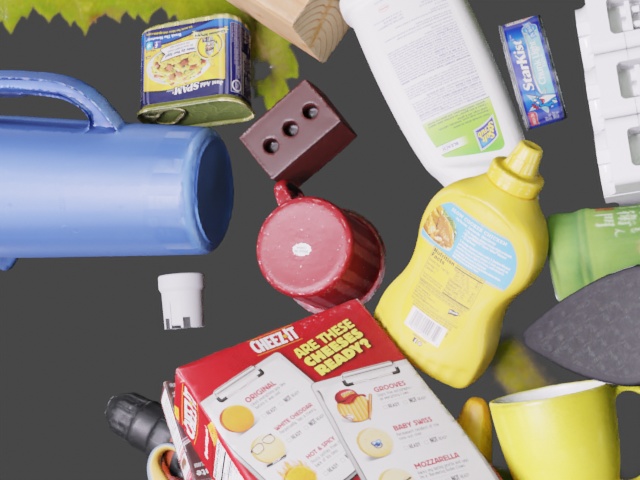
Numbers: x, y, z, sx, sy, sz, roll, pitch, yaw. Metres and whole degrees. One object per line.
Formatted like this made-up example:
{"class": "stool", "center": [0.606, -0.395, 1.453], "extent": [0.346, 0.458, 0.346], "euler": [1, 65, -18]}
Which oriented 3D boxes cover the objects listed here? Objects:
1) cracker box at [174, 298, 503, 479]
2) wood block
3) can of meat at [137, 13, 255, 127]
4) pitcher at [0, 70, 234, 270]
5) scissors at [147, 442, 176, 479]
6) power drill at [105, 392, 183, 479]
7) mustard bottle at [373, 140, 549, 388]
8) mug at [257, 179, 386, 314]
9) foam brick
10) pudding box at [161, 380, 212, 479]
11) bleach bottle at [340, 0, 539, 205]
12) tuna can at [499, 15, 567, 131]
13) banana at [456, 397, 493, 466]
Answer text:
{"class": "cracker box", "center": [0.015, 0.160, 0.770], "extent": [0.163, 0.072, 0.214], "euler": [-19, 51, -28]}
{"class": "wood block", "center": [-0.062, -0.256, 0.936], "extent": [0.206, 0.090, 0.091], "euler": [36, 91, 21]}
{"class": "can of meat", "center": [-0.110, -0.148, 0.949], "extent": [0.102, 0.057, 0.084], "euler": [-6, 76, 17]}
{"class": "pitcher", "center": [-0.205, -0.054, 0.921], "extent": [0.243, 0.149, 0.145], "euler": [2, 71, 16]}
{"class": "scissors", "center": [-0.107, 0.260, 0.831], "extent": [0.096, 0.016, 0.202], "euler": [-22, 74, 10]}
{"class": "power drill", "center": [-0.130, 0.238, 0.880], "extent": [0.185, 0.057, 0.187], "euler": [24, 88, 21]}
{"class": "mustard bottle", "center": [0.116, 0.011, 0.799], "extent": [0.096, 0.058, 0.192], "euler": [37, 120, 25]}
{"class": "mug", "center": [-0.006, 0.001, 0.871], "extent": [0.093, 0.081, 0.117], "euler": [-27, 72, 12]}
{"class": "foam brick", "center": [-0.017, -0.088, 0.908], "extent": [0.078, 0.051, 0.053], "euler": [-41, 70, 7]}
{"class": "pudding box", "center": [-0.061, 0.148, 0.845], "extent": [0.113, 0.039, 0.090], "euler": [-10, 54, -20]}
{"class": "bleach bottle", "center": [0.104, -0.101, 0.865], "extent": [0.103, 0.068, 0.251], "euler": [-23, 76, 16]}
{"class": "tuna can", "center": [0.167, -0.131, 0.836], "extent": [0.034, 0.086, 0.086], "euler": [-15, 75, 14]}
{"class": "banana", "center": [0.127, 0.221, 0.801], "extent": [0.070, 0.037, 0.198], "euler": [-30, 66, 34]}
